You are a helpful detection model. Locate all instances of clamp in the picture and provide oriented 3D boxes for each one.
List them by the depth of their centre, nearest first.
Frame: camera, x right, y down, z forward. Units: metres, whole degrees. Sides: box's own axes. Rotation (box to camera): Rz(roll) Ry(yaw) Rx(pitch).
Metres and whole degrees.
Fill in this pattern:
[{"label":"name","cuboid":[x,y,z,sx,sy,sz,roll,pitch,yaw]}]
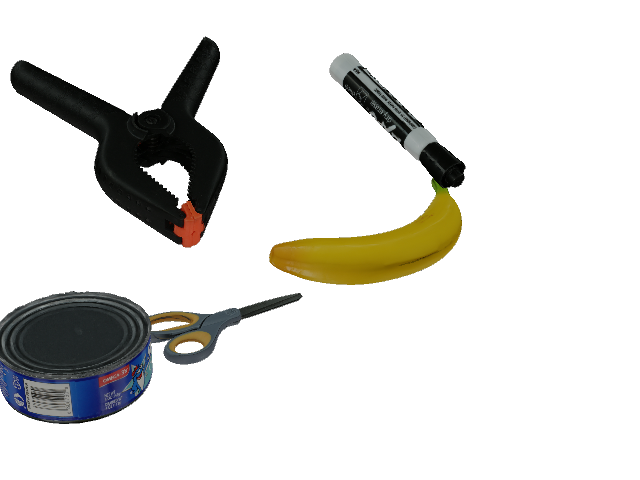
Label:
[{"label":"clamp","cuboid":[-0.117,-0.081,0.786,0.164,0.036,0.210,-18,52,-24]}]

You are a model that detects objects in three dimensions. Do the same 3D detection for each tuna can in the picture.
[{"label":"tuna can","cuboid":[-0.136,0.064,0.594,0.086,0.034,0.086,1,28,-1]}]

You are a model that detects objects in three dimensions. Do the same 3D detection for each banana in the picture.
[{"label":"banana","cuboid":[0.051,0.002,0.841,0.197,0.037,0.070,-22,45,-39]}]

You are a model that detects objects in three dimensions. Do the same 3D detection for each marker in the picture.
[{"label":"marker","cuboid":[0.046,-0.072,0.644,0.020,0.020,0.121,0,40,-46]}]

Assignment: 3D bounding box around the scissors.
[{"label":"scissors","cuboid":[-0.097,0.094,1.149,0.201,0.016,0.096,-6,31,-22]}]
